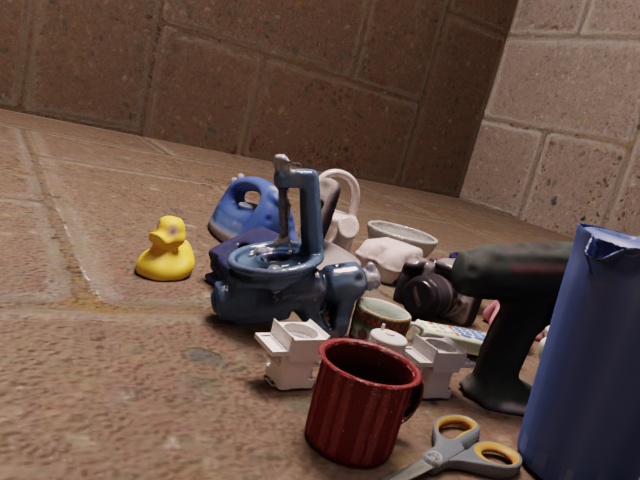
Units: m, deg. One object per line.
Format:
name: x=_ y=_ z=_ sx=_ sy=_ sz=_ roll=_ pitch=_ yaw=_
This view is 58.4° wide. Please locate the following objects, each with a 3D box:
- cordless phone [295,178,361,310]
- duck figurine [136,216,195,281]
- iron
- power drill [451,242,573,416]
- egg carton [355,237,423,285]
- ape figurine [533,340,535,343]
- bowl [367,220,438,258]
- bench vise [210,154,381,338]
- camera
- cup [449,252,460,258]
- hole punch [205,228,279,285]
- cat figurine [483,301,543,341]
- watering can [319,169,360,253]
cordless phone: x=0.008 y=0.003 z=0.877 sx=0.094 sy=0.185 sz=0.147 roll=5 pitch=15 yaw=-38
duck figurine: x=-0.218 y=0.007 z=0.835 sx=0.077 sy=0.086 sz=0.105 roll=17 pitch=12 yaw=15
iron: x=-0.140 y=-0.064 z=1.124 sx=0.119 sy=0.141 sz=0.257 roll=4 pitch=16 yaw=-41
power drill: x=0.254 y=0.097 z=0.674 sx=0.230 sy=0.208 sz=0.075 roll=12 pitch=12 yaw=-10
egg carton: x=0.141 y=0.041 z=1.147 sx=0.107 sy=0.069 sz=0.151 roll=21 pitch=13 yaw=28
ape figurine: x=0.311 y=0.123 z=0.907 sx=0.078 sy=0.092 sz=0.076 roll=11 pitch=12 yaw=-15
bowl: x=0.181 y=0.013 z=1.312 sx=0.167 sy=0.075 sz=0.167 roll=14 pitch=12 yaw=-3
bench vise: x=-0.021 y=0.008 z=0.731 sx=0.208 sy=0.220 sz=0.121 roll=5 pitch=15 yaw=-37
camera: x=0.185 y=0.076 z=0.955 sx=0.142 sy=0.101 sz=0.137 roll=23 pitch=15 yaw=37
cup: x=0.278 y=0.077 z=1.075 sx=0.091 sy=0.095 sz=0.118 roll=18 pitch=12 yaw=19
hole punch: x=-0.102 y=0.032 z=0.843 sx=0.108 sy=0.091 sz=0.101 roll=24 pitch=15 yaw=39
cat figurine: x=0.359 y=0.105 z=0.987 sx=0.128 sy=0.118 sz=0.067 roll=12 pitch=12 yaw=-8
watering can: x=0.021 y=-0.028 z=1.015 sx=0.101 sy=0.194 sz=0.172 roll=3 pitch=16 yaw=-42
